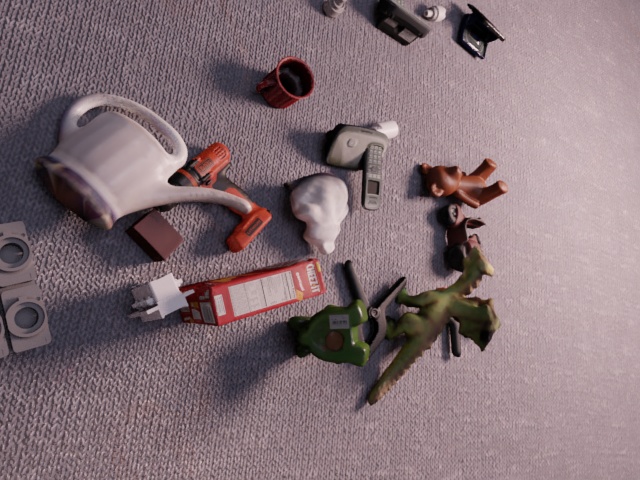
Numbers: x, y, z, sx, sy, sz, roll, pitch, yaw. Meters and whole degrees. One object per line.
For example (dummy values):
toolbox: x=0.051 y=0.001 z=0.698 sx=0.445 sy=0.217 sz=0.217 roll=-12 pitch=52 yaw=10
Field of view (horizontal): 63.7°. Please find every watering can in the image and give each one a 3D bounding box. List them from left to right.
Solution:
watering can: x=-0.301 y=-0.104 z=0.849 sx=0.348 sy=0.102 sz=0.228 roll=39 pitch=60 yaw=3

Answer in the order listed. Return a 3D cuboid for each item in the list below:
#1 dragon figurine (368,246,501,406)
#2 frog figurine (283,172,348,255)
dragon figurine: x=0.267 y=0.187 z=1.117 sx=0.121 sy=0.241 sz=0.418 roll=43 pitch=58 yaw=-26
frog figurine: x=0.003 y=-0.053 z=1.062 sx=0.137 sy=0.121 sz=0.162 roll=10 pitch=62 yaw=-52
